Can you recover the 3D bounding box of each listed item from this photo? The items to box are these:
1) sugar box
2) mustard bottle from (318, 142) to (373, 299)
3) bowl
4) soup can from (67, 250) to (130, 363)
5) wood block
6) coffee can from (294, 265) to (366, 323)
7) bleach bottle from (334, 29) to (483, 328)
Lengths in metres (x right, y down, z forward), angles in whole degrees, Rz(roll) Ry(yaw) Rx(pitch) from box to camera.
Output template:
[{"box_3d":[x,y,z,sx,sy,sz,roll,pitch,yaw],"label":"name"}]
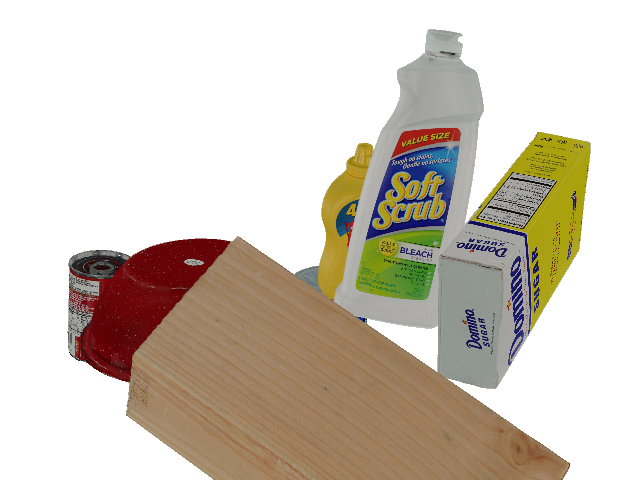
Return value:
[{"box_3d":[0.129,0.009,0.694,0.048,0.093,0.176,12,36,23],"label":"sugar box"},{"box_3d":[0.048,-0.025,1.275,0.096,0.192,0.058,-8,29,-19],"label":"mustard bottle"},{"box_3d":[-0.088,0.040,0.739,0.162,0.055,0.162,-1,21,0],"label":"bowl"},{"box_3d":[-0.228,0.070,1.108,0.068,0.102,0.068,5,21,-2],"label":"soup can"},{"box_3d":[0.009,0.104,0.558,0.206,0.090,0.090,34,-31,8],"label":"wood block"},{"box_3d":[0.014,0.116,1.460,0.103,0.140,0.103,0,19,0],"label":"coffee can"},{"box_3d":[0.079,-0.055,0.919,0.102,0.251,0.068,10,16,8],"label":"bleach bottle"}]
